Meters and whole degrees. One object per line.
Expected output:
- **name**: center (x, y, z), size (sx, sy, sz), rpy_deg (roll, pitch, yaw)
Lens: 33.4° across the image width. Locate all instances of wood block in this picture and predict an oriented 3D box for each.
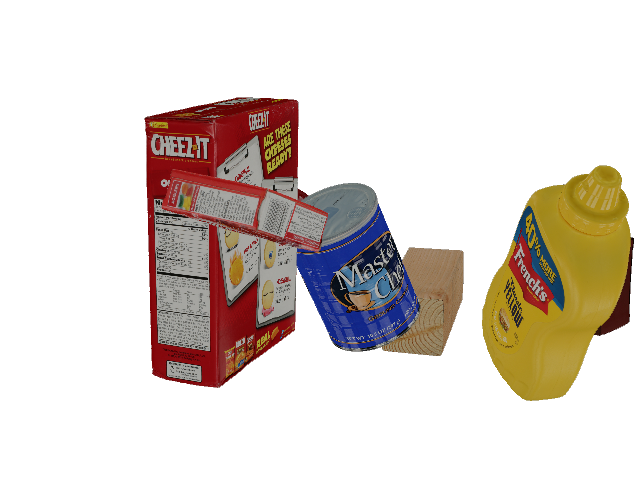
- **wood block**: center (0.158, 0.088, 1.614), size (0.091, 0.090, 0.205), rpy_deg (4, 21, 14)

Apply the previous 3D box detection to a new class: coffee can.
- **coffee can**: center (0.032, 0.027, 1.087), size (0.103, 0.140, 0.103), rpy_deg (-18, 30, 11)

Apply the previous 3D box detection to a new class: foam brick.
- **foam brick**: center (0.230, 0.035, 0.910), size (0.053, 0.078, 0.051), rpy_deg (12, 21, 42)

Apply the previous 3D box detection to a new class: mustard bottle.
- **mustard bottle**: center (0.159, 0.020, 0.707), size (0.058, 0.096, 0.192), rpy_deg (-4, -37, -12)

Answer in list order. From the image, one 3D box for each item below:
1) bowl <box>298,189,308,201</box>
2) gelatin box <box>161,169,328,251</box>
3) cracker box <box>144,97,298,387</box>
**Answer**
- **bowl**: center (-0.088, -0.023, 1.321), size (0.162, 0.055, 0.162), rpy_deg (4, 25, -2)
- **gelatin box**: center (-0.047, -0.018, 0.690), size (0.073, 0.030, 0.089), rpy_deg (14, -3, 27)
- **cracker box**: center (-0.080, -0.006, 0.894), size (0.072, 0.214, 0.164), rpy_deg (5, 14, 21)
